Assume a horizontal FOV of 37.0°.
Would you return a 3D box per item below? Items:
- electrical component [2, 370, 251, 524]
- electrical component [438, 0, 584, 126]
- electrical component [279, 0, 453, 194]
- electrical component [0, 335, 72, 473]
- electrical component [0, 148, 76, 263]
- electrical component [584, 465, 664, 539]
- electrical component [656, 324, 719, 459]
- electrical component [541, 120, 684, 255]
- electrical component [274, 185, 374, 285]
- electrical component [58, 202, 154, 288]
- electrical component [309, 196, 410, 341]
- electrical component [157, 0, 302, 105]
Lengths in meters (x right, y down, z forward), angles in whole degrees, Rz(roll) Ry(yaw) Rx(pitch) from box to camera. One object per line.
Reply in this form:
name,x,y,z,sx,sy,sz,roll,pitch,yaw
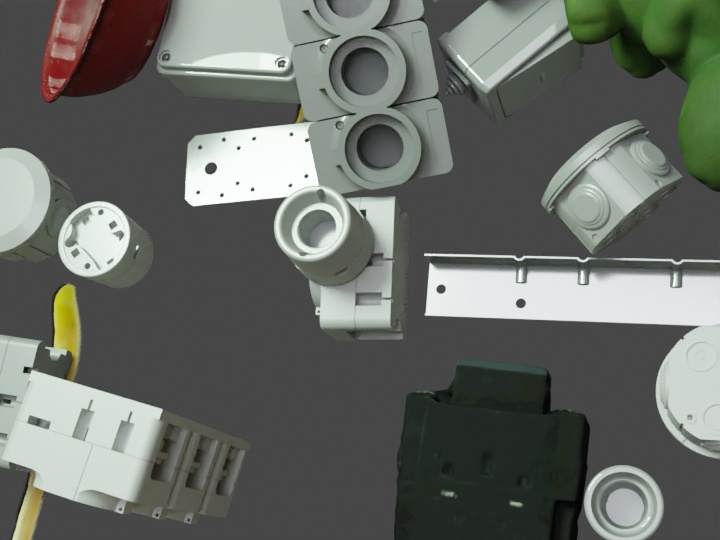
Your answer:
electrical component,-0.142,0.117,0.675,0.089,0.150,0.061,13,78,18
electrical component,0.101,-0.144,0.729,0.096,0.061,0.061,-40,69,2
electrical component,0.005,-0.132,0.715,0.089,0.061,0.150,-11,100,6
electrical component,-0.250,0.094,0.763,0.056,0.050,0.089,7,77,16
electrical component,-0.257,-0.046,0.802,0.080,0.051,0.080,-4,74,14
electrical component,0.158,0.141,0.640,0.045,0.055,0.045,-4,74,14
electrical component,0.219,0.072,0.645,0.080,0.051,0.080,-4,74,14
electrical component,0.159,-0.052,0.681,0.080,0.080,0.051,-39,75,2
electrical component,-0.024,-0.023,0.682,0.055,0.047,0.055,-4,73,14
electrical component,-0.181,-0.016,0.776,0.055,0.047,0.055,-4,74,14
electrical component,0.000,0.000,0.723,0.056,0.050,0.089,-1,75,14
electrical component,-0.082,-0.183,0.791,0.109,0.056,0.108,6,77,16
